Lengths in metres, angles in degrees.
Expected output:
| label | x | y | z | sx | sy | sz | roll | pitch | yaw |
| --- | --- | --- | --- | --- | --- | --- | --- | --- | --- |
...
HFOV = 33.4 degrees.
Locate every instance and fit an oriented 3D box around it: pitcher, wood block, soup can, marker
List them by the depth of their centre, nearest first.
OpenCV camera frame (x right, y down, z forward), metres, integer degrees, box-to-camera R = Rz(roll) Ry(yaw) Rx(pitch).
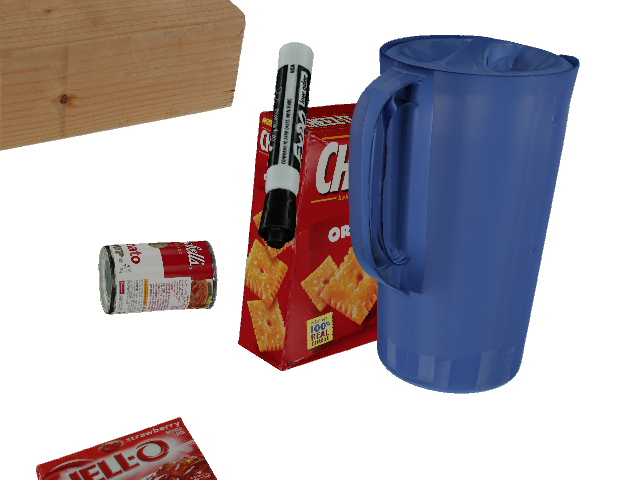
| label | x | y | z | sx | sy | sz | roll | pitch | yaw |
| --- | --- | --- | --- | --- | --- | --- | --- | --- | --- |
| marker | -0.017 | -0.050 | 0.555 | 0.020 | 0.121 | 0.020 | 4 | -29 | 2 |
| pitcher | 0.092 | -0.017 | 0.750 | 0.149 | 0.243 | 0.145 | 4 | 21 | 2 |
| wood block | -0.174 | -0.148 | 0.851 | 0.205 | 0.091 | 0.090 | -16 | 46 | -33 |
| soup can | -0.158 | 0.036 | 1.032 | 0.102 | 0.068 | 0.069 | -2 | 1 | -22 |

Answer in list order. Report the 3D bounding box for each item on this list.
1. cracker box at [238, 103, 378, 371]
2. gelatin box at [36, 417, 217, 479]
| label | x | y | z | sx | sy | sz | roll | pitch | yaw |
| --- | --- | --- | --- | --- | --- | --- | --- | --- | --- |
| cracker box | 0.018 | -0.008 | 0.940 | 0.163 | 0.214 | 0.072 | -12 | 28 | -42 |
| gelatin box | -0.106 | 0.140 | 0.593 | 0.089 | 0.030 | 0.073 | -15 | 28 | -20 |
